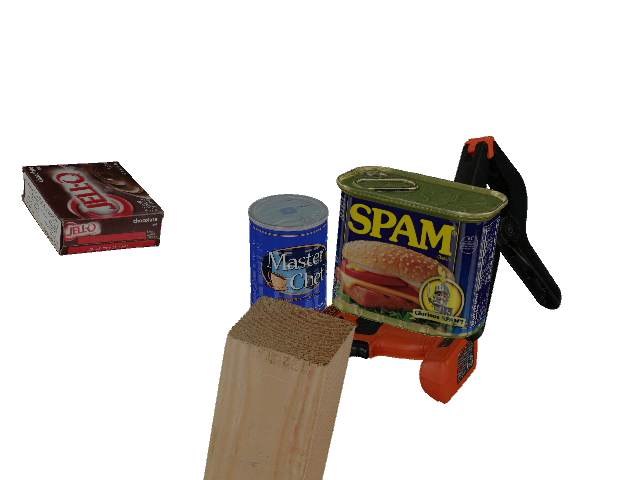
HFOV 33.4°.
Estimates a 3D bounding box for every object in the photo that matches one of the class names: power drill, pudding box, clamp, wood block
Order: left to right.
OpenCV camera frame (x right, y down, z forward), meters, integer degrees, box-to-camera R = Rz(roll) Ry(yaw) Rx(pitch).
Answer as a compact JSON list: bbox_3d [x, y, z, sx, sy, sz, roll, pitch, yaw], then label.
[{"bbox_3d":[-0.199,-0.030,0.920,0.089,0.039,0.114,-5,27,-32],"label":"pudding box"},{"bbox_3d":[-0.041,0.166,0.929,0.090,0.206,0.090,16,24,12],"label":"wood block"},{"bbox_3d":[0.057,0.117,1.116,0.188,0.057,0.184,10,26,27],"label":"power drill"},{"bbox_3d":[0.144,0.000,0.912,0.120,0.171,0.039,-27,11,-41],"label":"clamp"}]

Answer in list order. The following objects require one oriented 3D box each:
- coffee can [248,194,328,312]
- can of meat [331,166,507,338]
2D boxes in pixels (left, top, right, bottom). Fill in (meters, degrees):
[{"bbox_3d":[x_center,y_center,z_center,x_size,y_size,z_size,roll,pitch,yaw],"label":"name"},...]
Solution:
[{"bbox_3d":[-0.042,0.023,1.388,0.103,0.140,0.103,0,26,0],"label":"coffee can"},{"bbox_3d":[0.058,0.007,0.661,0.102,0.084,0.057,14,22,25],"label":"can of meat"}]
